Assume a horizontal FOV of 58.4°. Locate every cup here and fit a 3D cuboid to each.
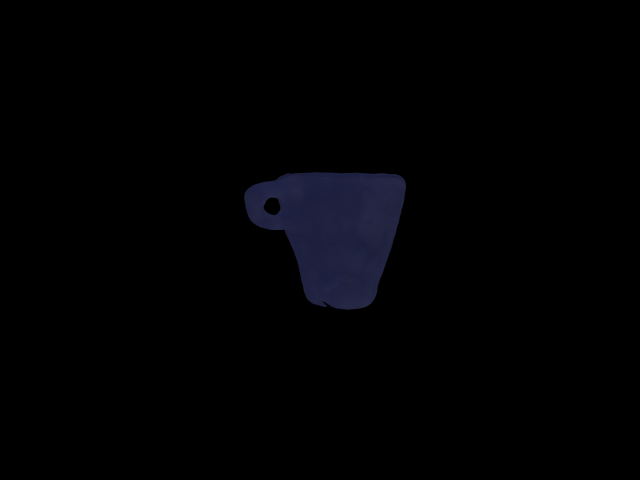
[{"bbox_3d":[0.004,0.001,0.400,0.118,0.095,0.091,-5,10,-32],"label":"cup"}]
